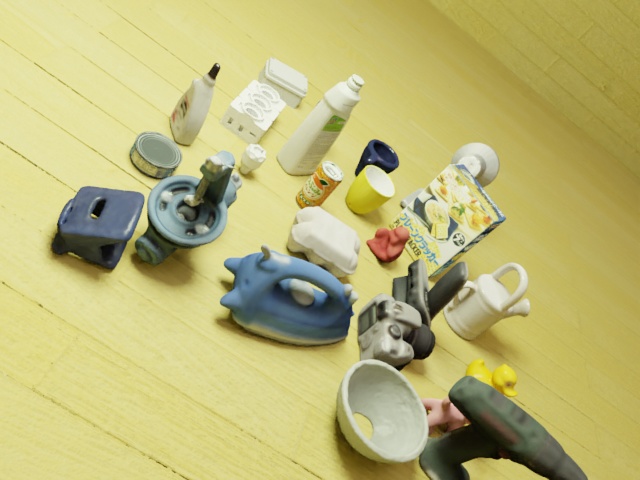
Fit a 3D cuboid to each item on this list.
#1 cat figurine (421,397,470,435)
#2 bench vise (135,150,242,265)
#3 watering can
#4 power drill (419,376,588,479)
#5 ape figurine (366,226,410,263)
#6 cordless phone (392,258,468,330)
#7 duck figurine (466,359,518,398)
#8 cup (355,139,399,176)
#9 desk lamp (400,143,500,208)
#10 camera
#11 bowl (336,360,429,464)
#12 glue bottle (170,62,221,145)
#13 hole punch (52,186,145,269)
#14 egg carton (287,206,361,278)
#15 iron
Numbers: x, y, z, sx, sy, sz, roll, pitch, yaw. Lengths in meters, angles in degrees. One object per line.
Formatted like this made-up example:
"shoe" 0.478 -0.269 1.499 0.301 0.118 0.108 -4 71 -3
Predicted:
"cat figurine" 0.253 0.296 1.004 0.128 0.117 0.067 19 43 -29
"bench vise" -0.183 -0.078 0.882 0.122 0.219 0.207 33 38 -14
"watering can" 0.368 0.123 1.215 0.173 0.193 0.100 7 50 -38
"power drill" 0.267 0.333 0.905 0.229 0.208 0.076 48 37 6
"ape figurine" 0.154 0.003 1.220 0.076 0.092 0.078 28 39 -19
"cordless phone" 0.230 0.085 1.132 0.094 0.184 0.147 27 40 -20
"duck figurine" 0.347 0.277 1.136 0.078 0.086 0.104 -7 59 -46
"cup" 0.122 -0.174 1.360 0.091 0.094 0.118 48 37 7
"desk lamp" 0.336 -0.142 1.428 0.118 0.213 0.204 49 37 8
"camera" 0.148 0.177 1.037 0.137 0.100 0.143 26 40 -22
"bowl" 0.085 0.279 0.902 0.168 0.074 0.167 25 40 -23
"glue bottle" -0.226 -0.260 1.058 0.037 0.173 0.078 3 52 -41
"hole punch" -0.315 -0.028 0.819 0.101 0.091 0.108 25 40 -22
"egg carton" 0.010 0.004 1.105 0.150 0.069 0.107 32 38 -15
"iron" -0.025 0.088 0.931 0.259 0.141 0.118 22 41 -26
